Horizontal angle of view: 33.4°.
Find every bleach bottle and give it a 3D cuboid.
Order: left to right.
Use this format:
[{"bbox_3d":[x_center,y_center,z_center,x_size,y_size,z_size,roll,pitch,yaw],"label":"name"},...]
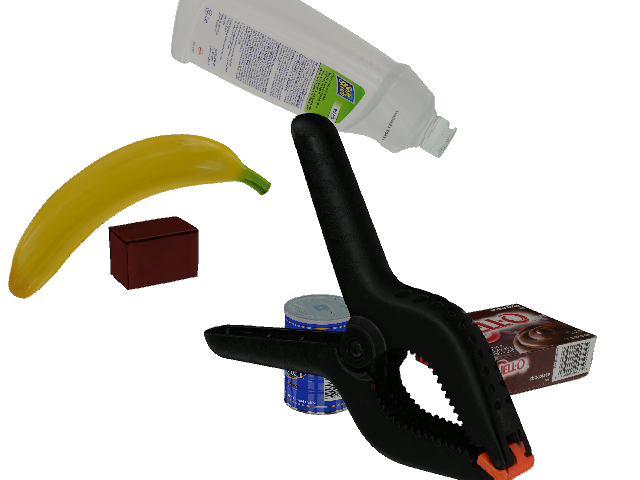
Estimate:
[{"bbox_3d":[-0.003,-0.140,0.902,0.251,0.068,0.103,31,-36,7],"label":"bleach bottle"}]

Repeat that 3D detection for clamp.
[{"bbox_3d":[0.028,0.042,0.557,0.210,0.165,0.036,35,32,31],"label":"clamp"}]

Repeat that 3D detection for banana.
[{"bbox_3d":[-0.136,-0.025,0.729,0.198,0.069,0.037,-23,10,6],"label":"banana"}]

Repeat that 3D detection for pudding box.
[{"bbox_3d":[0.145,0.085,0.843,0.113,0.039,0.090,-5,18,-35],"label":"pudding box"}]

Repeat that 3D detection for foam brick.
[{"bbox_3d":[-0.168,0.011,1.074,0.078,0.051,0.053,-11,22,-28],"label":"foam brick"}]

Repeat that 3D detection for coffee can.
[{"bbox_3d":[0.000,0.157,1.489,0.103,0.140,0.103,1,17,0],"label":"coffee can"}]
